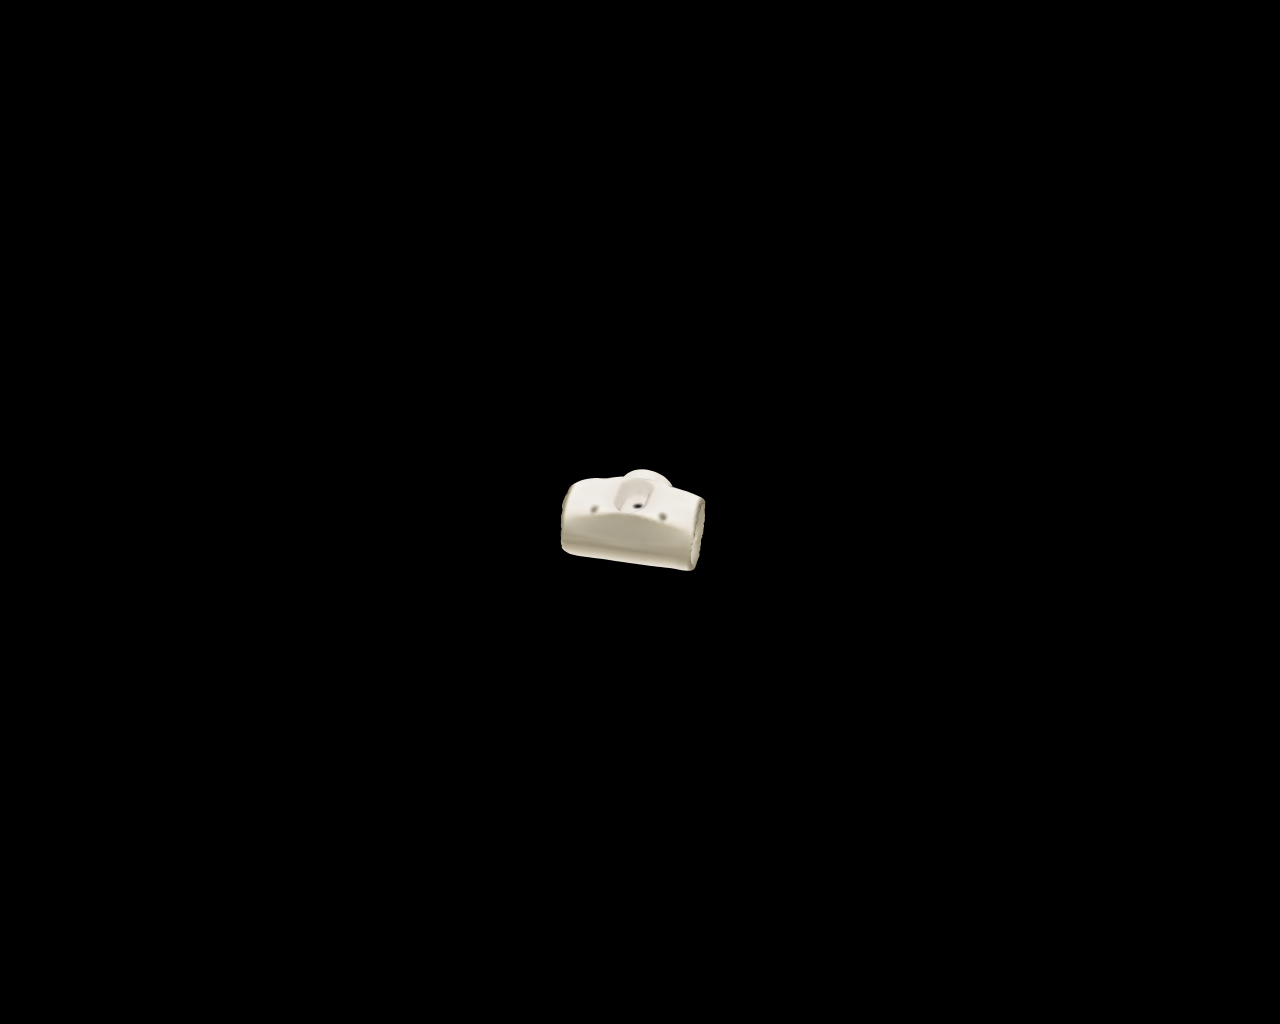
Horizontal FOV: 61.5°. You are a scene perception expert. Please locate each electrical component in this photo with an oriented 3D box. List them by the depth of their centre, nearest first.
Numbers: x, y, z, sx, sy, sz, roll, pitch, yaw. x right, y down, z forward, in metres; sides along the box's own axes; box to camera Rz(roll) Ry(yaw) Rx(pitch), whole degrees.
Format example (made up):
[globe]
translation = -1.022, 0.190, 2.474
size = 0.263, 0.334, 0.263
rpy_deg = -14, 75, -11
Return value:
[electrical component]
translation = 0.001, -0.003, 0.650
size = 0.077, 0.043, 0.079
rpy_deg = 8, 36, 11
